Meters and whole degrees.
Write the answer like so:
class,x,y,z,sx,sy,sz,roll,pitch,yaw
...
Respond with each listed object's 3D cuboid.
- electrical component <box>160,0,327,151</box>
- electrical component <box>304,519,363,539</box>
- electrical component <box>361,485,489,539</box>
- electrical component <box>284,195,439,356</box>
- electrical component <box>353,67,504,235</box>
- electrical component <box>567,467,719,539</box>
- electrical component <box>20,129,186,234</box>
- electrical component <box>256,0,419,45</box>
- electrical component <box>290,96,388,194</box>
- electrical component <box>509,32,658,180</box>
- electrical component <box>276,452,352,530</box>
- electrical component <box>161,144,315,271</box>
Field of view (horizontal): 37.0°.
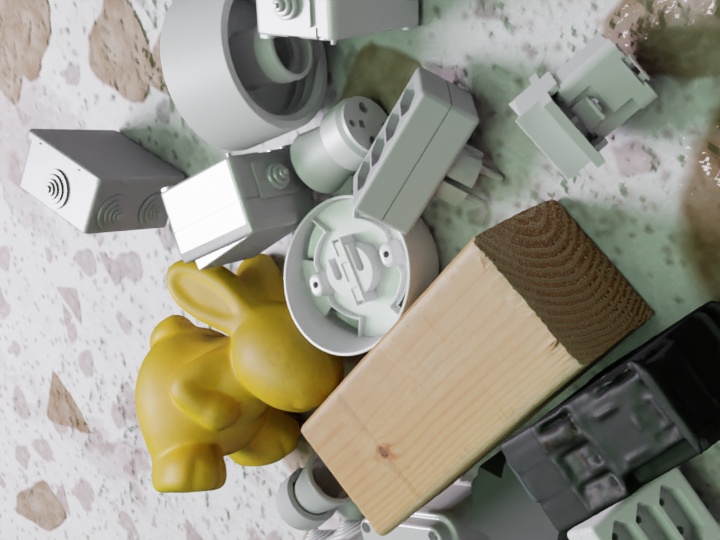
class,x,y,z,sx,sy,sz,roll,pitch,yaw
electrical component,-0.065,-0.133,0.676,0.060,0.108,0.108,-9,101,37
electrical component,-0.006,0.239,0.808,0.100,0.048,0.099,-29,87,44
electrical component,0.055,0.209,0.737,0.078,0.057,0.113,-5,103,43
electrical component,0.000,0.000,0.693,0.099,0.064,0.099,7,103,30
electrical component,0.048,-0.062,0.639,0.076,0.047,0.083,26,115,-13
electrical component,0.157,0.155,0.625,0.047,0.066,0.076,56,162,10
electrical component,-0.199,-0.068,0.824,0.100,0.100,0.048,32,113,28
electrical component,-0.017,-0.167,0.624,0.062,0.096,0.061,14,115,38
electrical component,-0.011,-0.080,0.689,0.055,0.045,0.045,-32,85,44
electrical component,0.116,-0.087,0.555,0.064,0.081,0.042,-42,103,16
electrical component,-0.033,0.165,0.805,0.045,0.045,0.055,53,133,12
electrical component,-0.076,-0.042,0.718,0.096,0.062,0.061,-20,87,44
